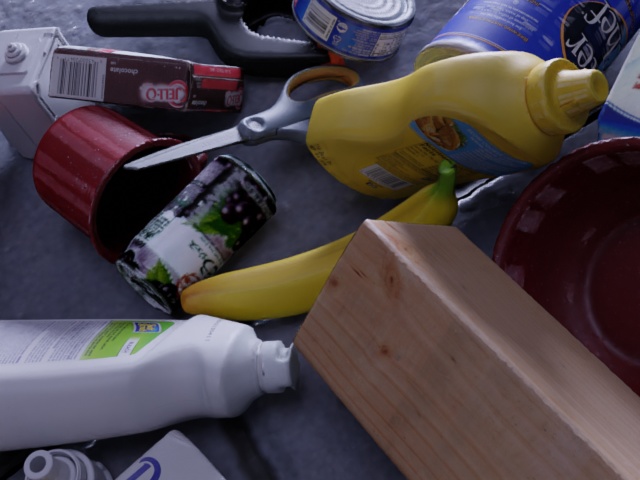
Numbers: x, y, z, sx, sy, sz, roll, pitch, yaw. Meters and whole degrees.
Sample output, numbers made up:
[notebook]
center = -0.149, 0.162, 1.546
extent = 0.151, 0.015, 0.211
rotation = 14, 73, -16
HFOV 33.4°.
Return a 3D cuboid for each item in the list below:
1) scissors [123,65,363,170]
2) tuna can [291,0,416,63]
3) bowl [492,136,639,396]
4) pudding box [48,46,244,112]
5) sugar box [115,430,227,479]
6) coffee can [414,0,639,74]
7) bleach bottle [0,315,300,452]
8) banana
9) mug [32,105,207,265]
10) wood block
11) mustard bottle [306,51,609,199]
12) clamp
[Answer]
[scissors]
center = -0.025, -0.065, 0.707
extent = 0.096, 0.016, 0.201
rotation = 36, 47, 18
[tuna can]
center = 0.025, -0.169, 0.771
extent = 0.086, 0.034, 0.086
rotation = 15, 44, -15
[bowl]
center = 0.177, 0.026, 0.589
extent = 0.162, 0.055, 0.162
rotation = -5, 82, 40
[pudding box]
center = -0.122, -0.113, 0.767
extent = 0.114, 0.090, 0.039
rotation = 10, 99, 20
[sugar box]
center = -0.115, 0.196, 0.588
extent = 0.176, 0.048, 0.093
rotation = -43, 57, -13
[coffee can]
center = 0.143, -0.135, 0.701
extent = 0.103, 0.103, 0.140
rotation = 29, 69, 29
[bleach bottle]
center = -0.139, 0.086, 0.643
extent = 0.251, 0.068, 0.102
rotation = -4, 23, 11
[banana]
center = 0.009, 0.010, 0.661
extent = 0.198, 0.069, 0.037
rotation = -28, 40, 19
[mug]
center = -0.132, -0.046, 0.732
extent = 0.117, 0.093, 0.082
rotation = -32, 47, -33
[wood block]
center = 0.091, 0.087, 0.558
extent = 0.206, 0.090, 0.090
rotation = 46, 118, 33
[mustard bottle]
center = 0.085, -0.069, 0.626
extent = 0.192, 0.096, 0.058
rotation = -10, 60, 51
[clamp]
center = -0.057, -0.188, 0.830
extent = 0.210, 0.036, 0.164
rotation = 26, 66, 26
